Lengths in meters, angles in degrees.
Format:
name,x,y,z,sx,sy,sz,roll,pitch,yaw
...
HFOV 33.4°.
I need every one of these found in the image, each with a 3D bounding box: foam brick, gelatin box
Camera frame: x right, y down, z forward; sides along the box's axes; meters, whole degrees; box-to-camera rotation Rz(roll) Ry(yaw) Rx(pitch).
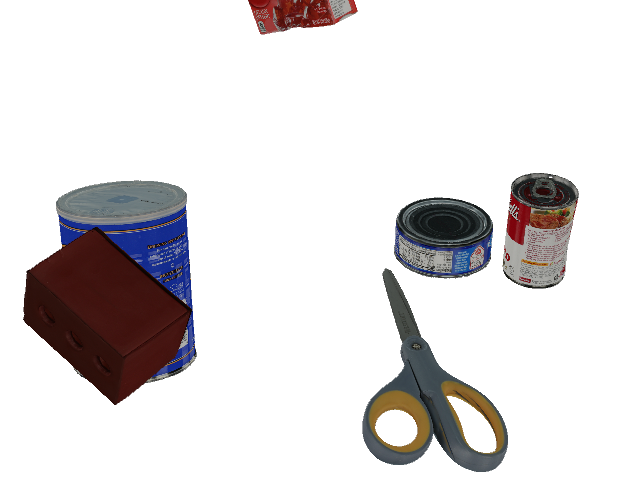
name,x,y,z,sx,sy,sz,roll,pitch,yaw
foam brick,-0.121,0.042,0.602,0.078,0.053,0.051,39,50,15
gelatin box,-0.022,-0.191,0.776,0.030,0.073,0.089,-35,26,-33

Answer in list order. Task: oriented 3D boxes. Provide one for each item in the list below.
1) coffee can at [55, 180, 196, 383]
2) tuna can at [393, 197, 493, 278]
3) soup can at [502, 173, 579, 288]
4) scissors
name,x,y,z,sx,sy,sz,roll,pitch,yaw
coffee can,-0.155,0.032,0.866,0.103,0.140,0.103,-1,18,0
tuna can,0.108,-0.004,0.934,0.086,0.034,0.086,0,31,0
soup can,0.227,-0.010,1.108,0.068,0.102,0.068,0,34,0
scissors,0.049,0.082,0.700,0.096,0.016,0.202,-10,36,-22
